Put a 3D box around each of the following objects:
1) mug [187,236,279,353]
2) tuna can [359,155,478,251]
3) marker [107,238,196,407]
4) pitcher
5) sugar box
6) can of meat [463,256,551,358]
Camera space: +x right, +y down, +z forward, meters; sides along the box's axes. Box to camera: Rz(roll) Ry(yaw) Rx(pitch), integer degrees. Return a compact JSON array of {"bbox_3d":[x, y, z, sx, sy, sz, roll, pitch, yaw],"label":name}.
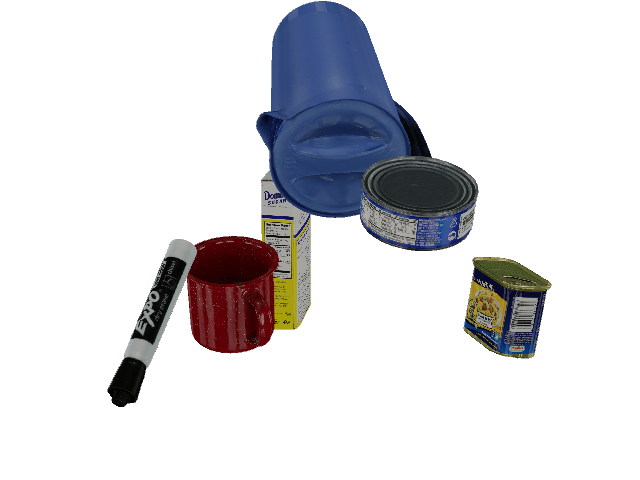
[{"bbox_3d":[-0.078,0.058,1.009,0.093,0.081,0.117,-19,34,-29],"label":"mug"},{"bbox_3d":[0.072,-0.028,0.788,0.086,0.034,0.086,2,33,-2],"label":"tuna can"},{"bbox_3d":[-0.106,0.051,0.674,0.020,0.121,0.020,12,-36,9],"label":"marker"},{"bbox_3d":[0.019,-0.140,1.084,0.145,0.149,0.243,-18,37,9],"label":"pitcher"},{"bbox_3d":[-0.039,0.005,1.217,0.048,0.176,0.093,1,17,10],"label":"sugar box"},{"bbox_3d":[0.202,0.073,1.170,0.057,0.084,0.102,2,16,-21],"label":"can of meat"}]
